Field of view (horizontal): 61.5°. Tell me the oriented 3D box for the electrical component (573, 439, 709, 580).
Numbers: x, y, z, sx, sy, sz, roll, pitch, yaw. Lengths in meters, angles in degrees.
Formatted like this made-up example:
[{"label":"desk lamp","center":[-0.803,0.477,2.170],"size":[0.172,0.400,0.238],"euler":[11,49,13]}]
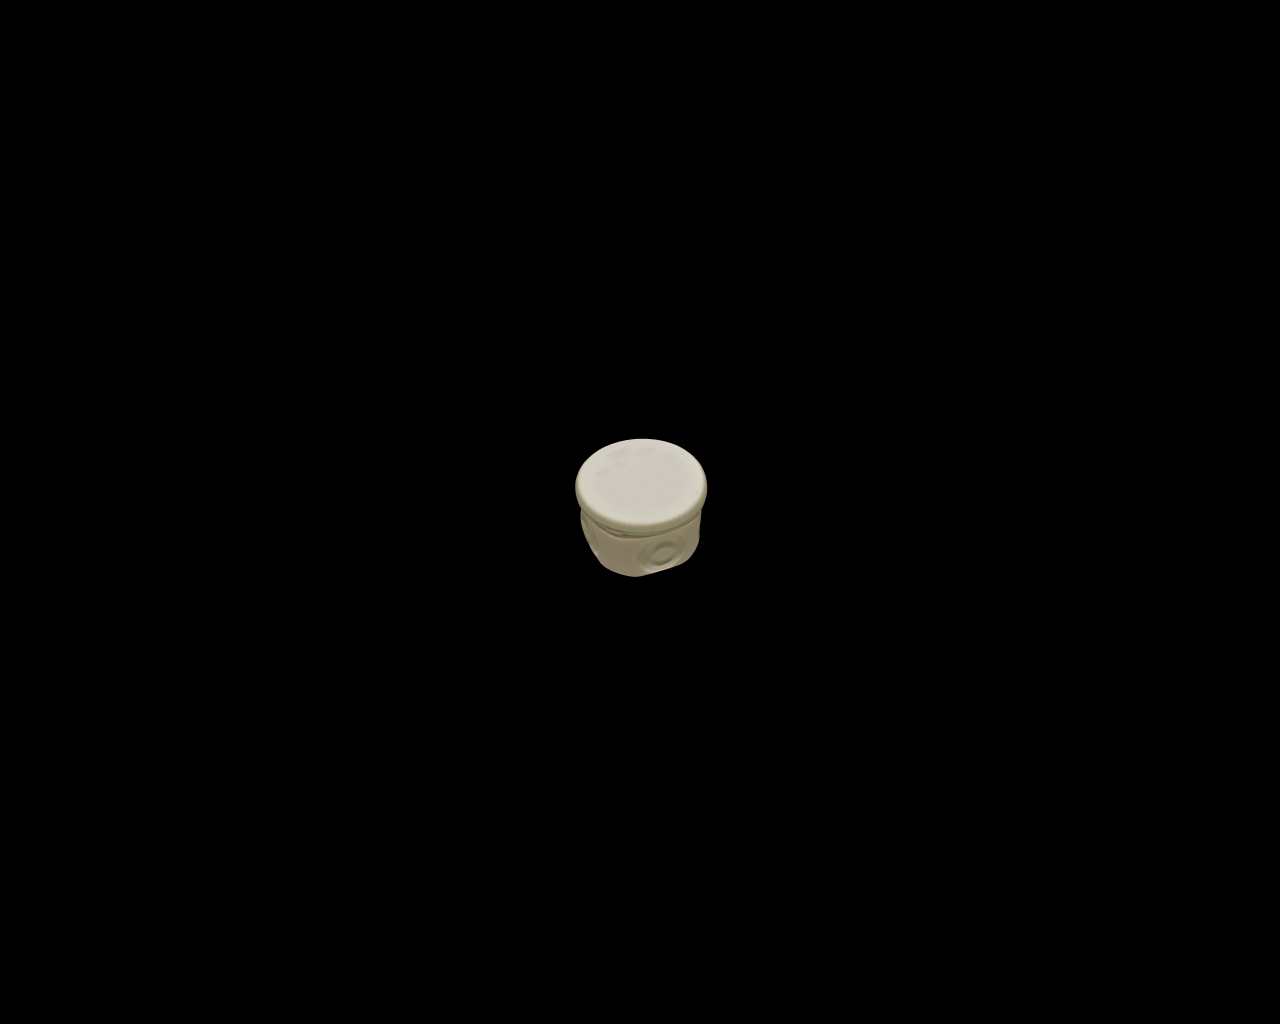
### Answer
[{"label":"electrical component","center":[0.001,-0.003,0.650],"size":[0.080,0.050,0.080],"euler":[0,45,0]}]
